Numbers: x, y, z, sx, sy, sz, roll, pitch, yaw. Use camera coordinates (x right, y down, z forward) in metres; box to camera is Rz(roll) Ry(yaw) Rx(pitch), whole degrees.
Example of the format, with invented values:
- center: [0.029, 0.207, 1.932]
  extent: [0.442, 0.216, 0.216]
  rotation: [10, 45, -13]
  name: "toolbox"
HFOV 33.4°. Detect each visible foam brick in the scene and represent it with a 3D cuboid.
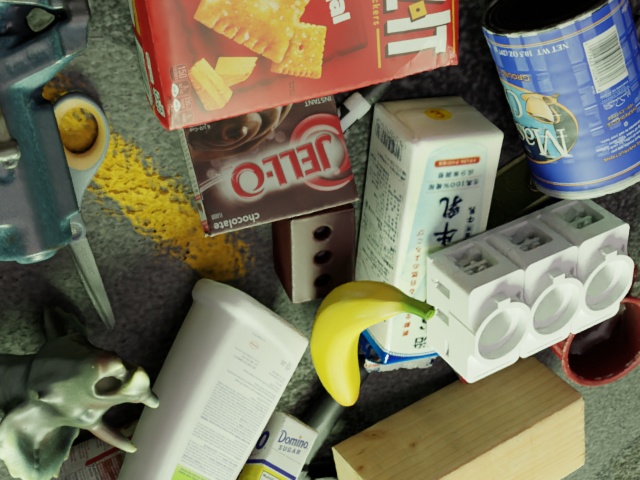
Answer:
- center: [-0.005, 0.001, 0.819]
  extent: [0.053, 0.051, 0.078]
  rotation: [-11, 124, -15]
  name: "foam brick"

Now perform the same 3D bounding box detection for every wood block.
- center: [0.126, 0.192, 0.945]
  extent: [0.205, 0.090, 0.091]
  rotation: [-24, 126, -20]
  name: "wood block"

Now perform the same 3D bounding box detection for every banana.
- center: [0.024, 0.076, 0.820]
  extent: [0.037, 0.069, 0.198]
  rotation: [-39, 170, -28]
  name: "banana"

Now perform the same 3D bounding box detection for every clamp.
- center: [-0.022, 0.195, 0.943]
  extent: [0.209, 0.036, 0.164]
  rotation: [-23, 125, -12]
  name: "clamp"

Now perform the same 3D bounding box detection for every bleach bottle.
- center: [-0.105, 0.162, 0.804]
  extent: [0.102, 0.068, 0.250]
  rotation: [38, 74, -39]
  name: "bleach bottle"

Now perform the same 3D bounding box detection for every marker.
- center: [0.009, -0.083, 0.793]
  extent: [0.121, 0.020, 0.020]
  rotation: [-43, 126, 7]
  name: "marker"

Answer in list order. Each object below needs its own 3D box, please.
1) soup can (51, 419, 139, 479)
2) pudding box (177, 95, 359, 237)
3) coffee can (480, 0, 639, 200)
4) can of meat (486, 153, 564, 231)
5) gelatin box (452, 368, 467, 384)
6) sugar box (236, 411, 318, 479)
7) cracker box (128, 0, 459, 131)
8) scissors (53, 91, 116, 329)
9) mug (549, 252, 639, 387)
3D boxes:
- center: [-0.177, 0.194, 0.860]
  extent: [0.102, 0.068, 0.068]
  rotation: [-24, 126, -7]
  name: "soup can"
- center: [-0.037, -0.057, 0.754]
  extent: [0.113, 0.039, 0.090]
  rotation: [-15, 90, -12]
  name: "pudding box"
- center: [0.187, -0.115, 0.782]
  extent: [0.102, 0.103, 0.140]
  rotation: [-27, 119, -4]
  name: "coffee can"
- center: [0.175, -0.017, 0.879]
  extent: [0.102, 0.057, 0.084]
  rotation: [-34, 128, 0]
  name: "can of meat"
- center: [0.144, 0.075, 0.940]
  extent: [0.073, 0.030, 0.089]
  rotation: [-25, 128, -5]
  name: "gelatin box"
- center: [-0.076, 0.218, 0.854]
  extent: [0.048, 0.094, 0.176]
  rotation: [33, 71, -32]
  name: "sugar box"
- center: [-0.017, -0.175, 0.692]
  extent: [0.213, 0.072, 0.164]
  rotation: [-15, 125, -14]
  name: "cracker box"
- center: [-0.164, -0.024, 0.761]
  extent: [0.096, 0.016, 0.201]
  rotation: [-32, 127, 0]
  name: "scissors"
- center: [0.238, 0.058, 0.934]
  extent: [0.093, 0.081, 0.117]
  rotation: [6, 118, -25]
  name: "mug"
